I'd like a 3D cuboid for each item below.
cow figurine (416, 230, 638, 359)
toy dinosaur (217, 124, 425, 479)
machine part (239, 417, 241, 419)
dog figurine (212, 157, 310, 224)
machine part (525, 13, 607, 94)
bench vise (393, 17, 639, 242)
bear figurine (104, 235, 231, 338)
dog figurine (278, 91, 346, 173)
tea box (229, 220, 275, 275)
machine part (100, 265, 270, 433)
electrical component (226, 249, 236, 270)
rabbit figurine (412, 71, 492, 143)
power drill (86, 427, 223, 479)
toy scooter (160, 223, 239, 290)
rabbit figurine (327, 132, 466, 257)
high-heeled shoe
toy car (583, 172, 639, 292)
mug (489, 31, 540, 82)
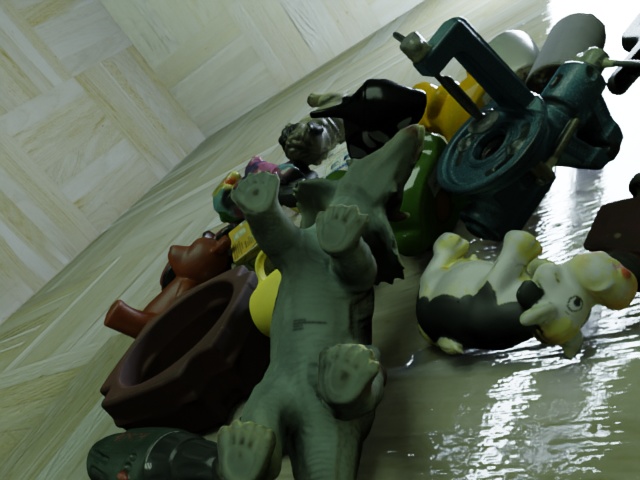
[{"bbox_3d":[0.140,0.047,0.401,0.098,0.068,0.167,-58,22,-15],"label":"cow figurine"},{"bbox_3d":[0.007,0.083,0.434,0.131,0.192,0.405,0,68,21],"label":"toy dinosaur"},{"bbox_3d":[-0.039,0.148,0.522,0.084,0.039,0.139,-37,20,23],"label":"machine part"},{"bbox_3d":[-0.113,-0.091,1.064,0.191,0.108,0.219,-39,23,-9],"label":"dog figurine"},{"bbox_3d":[0.321,-0.229,0.700,0.079,0.079,0.243,-15,30,45],"label":"machine part"},{"bbox_3d":[0.177,-0.125,0.505,0.223,0.240,0.129,-50,24,9],"label":"bench vise"},{"bbox_3d":[-0.225,0.066,0.821,0.196,0.132,0.120,-66,16,-12],"label":"bear figurine"},{"bbox_3d":[0.013,-0.200,0.951,0.172,0.121,0.191,-51,9,9],"label":"dog figurine"},{"bbox_3d":[-0.086,0.005,0.859,0.098,0.068,0.170,-38,21,2],"label":"tea box"},{"bbox_3d":[-0.149,0.137,0.653,0.201,0.087,0.201,-27,22,28],"label":"machine part"},{"bbox_3d":[-0.168,0.055,0.915,0.102,0.045,0.078,-40,50,17],"label":"electrical component"},{"bbox_3d":[0.176,-0.165,0.743,0.173,0.121,0.162,35,94,50],"label":"rabbit figurine"},{"bbox_3d":[-0.191,0.255,0.476,0.232,0.086,0.207,-12,35,51],"label":"power drill"},{"bbox_3d":[-0.224,0.032,1.016,0.184,0.075,0.135,-42,14,-9],"label":"toy scooter"},{"bbox_3d":[0.068,-0.033,0.634,0.170,0.121,0.159,7,66,42],"label":"rabbit figurine"},{"bbox_3d":[0.091,-0.150,0.677,0.145,0.086,0.248,-1,3,27],"label":"high-heeled shoe"},{"bbox_3d":[0.265,0.000,0.331,0.202,0.053,0.089,4,64,62],"label":"toy car"},{"bbox_3d":[0.285,-0.254,0.810,0.110,0.080,0.107,-25,32,17],"label":"mug"}]
